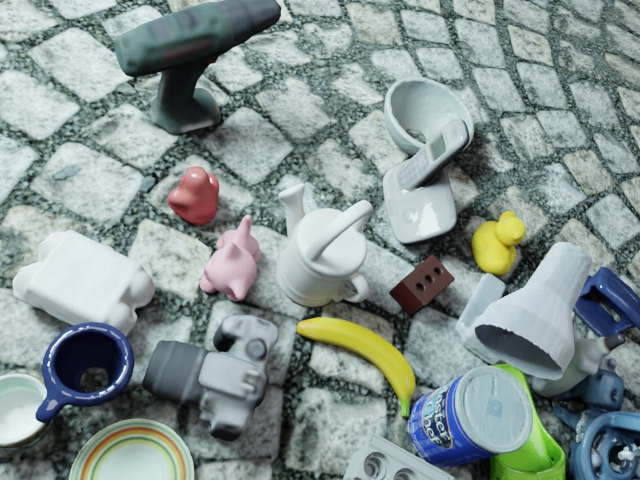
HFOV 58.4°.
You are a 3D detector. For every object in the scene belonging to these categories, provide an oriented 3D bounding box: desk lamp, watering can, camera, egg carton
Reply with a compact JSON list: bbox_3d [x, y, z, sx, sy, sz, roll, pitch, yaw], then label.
[{"bbox_3d":[0.279,0.102,0.795,0.118,0.213,0.203,36,57,2],"label":"desk lamp"},{"bbox_3d":[0.005,0.004,0.761,0.173,0.194,0.101,33,57,0],"label":"watering can"},{"bbox_3d":[-0.131,0.150,0.687,0.137,0.100,0.143,20,58,-9],"label":"camera"},{"bbox_3d":[-0.284,0.056,0.701,0.150,0.069,0.107,26,57,-5],"label":"egg carton"}]

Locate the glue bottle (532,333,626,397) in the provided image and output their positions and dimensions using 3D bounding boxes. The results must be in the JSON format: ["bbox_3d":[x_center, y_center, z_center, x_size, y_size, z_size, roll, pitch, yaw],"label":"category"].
[{"bbox_3d":[0.368,0.168,0.816,0.037,0.173,0.078,22,58,-7],"label":"glue bottle"}]

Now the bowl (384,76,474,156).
[{"bbox_3d":[0.180,-0.200,1.006,0.168,0.074,0.167,9,60,-15],"label":"bowl"}]

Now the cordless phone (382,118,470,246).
[{"bbox_3d":[0.174,-0.085,0.876,0.094,0.185,0.147,-1,63,-20],"label":"cordless phone"}]

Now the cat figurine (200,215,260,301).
[{"bbox_3d":[-0.112,0.026,0.752,0.067,0.117,0.128,20,58,-9],"label":"cat figurine"}]

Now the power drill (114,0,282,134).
[{"bbox_3d":[-0.177,-0.252,0.825,0.230,0.208,0.075,-21,71,-28],"label":"power drill"}]

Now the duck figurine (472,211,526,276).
[{"bbox_3d":[0.300,0.001,0.934,0.077,0.086,0.104,18,58,-10],"label":"duck figurine"}]

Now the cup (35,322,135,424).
[{"bbox_3d":[-0.264,0.159,0.637,0.091,0.095,0.118,34,57,1],"label":"cup"}]

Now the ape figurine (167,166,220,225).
[{"bbox_3d":[-0.172,-0.069,0.796,0.078,0.092,0.076,-13,68,-25],"label":"ape figurine"}]

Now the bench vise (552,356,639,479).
[{"bbox_3d":[0.394,0.247,0.754,0.122,0.219,0.207,0,63,-20],"label":"bench vise"}]

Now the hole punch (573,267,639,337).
[{"bbox_3d":[0.487,0.098,0.946,0.108,0.091,0.101,46,58,8],"label":"hole punch"}]
